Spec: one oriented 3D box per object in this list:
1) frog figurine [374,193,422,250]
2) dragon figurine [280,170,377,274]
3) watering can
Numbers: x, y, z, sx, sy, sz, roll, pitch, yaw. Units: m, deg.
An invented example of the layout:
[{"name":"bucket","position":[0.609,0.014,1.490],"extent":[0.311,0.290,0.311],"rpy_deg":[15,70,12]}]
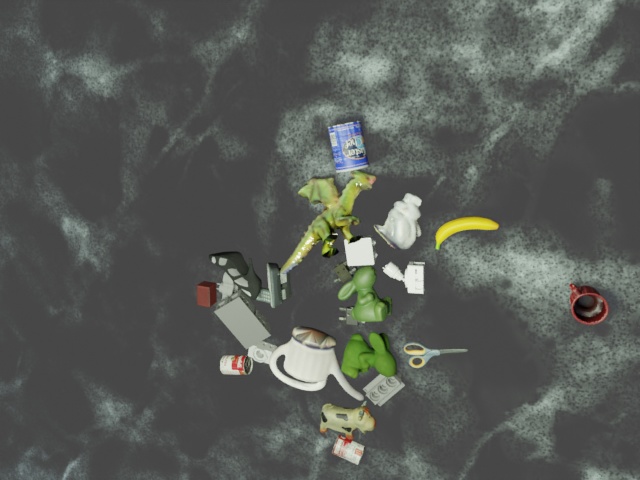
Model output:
[{"name":"frog figurine","position":[0.259,-0.053,1.550],"extent":[0.136,0.125,0.158],"rpy_deg":[37,106,-28]},{"name":"dragon figurine","position":[0.005,-0.082,1.628],"extent":[0.407,0.121,0.247],"rpy_deg":[-29,62,15]},{"name":"watering can","position":[0.003,0.420,1.753],"extent":[0.348,0.105,0.221],"rpy_deg":[14,107,1]}]
